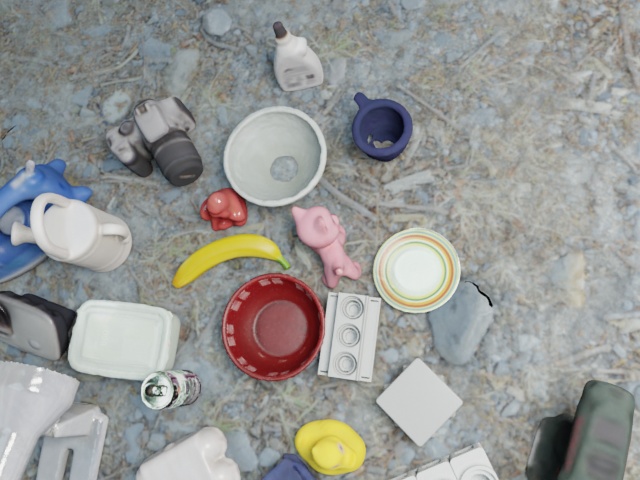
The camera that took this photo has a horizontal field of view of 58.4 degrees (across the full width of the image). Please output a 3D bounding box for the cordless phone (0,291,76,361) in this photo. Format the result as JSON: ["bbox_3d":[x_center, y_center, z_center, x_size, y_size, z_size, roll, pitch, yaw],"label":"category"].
[{"bbox_3d":[-0.490,0.128,0.890,0.147,0.185,0.094,13,81,13],"label":"cordless phone"}]

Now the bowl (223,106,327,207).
[{"bbox_3d":[-0.065,-0.126,0.926,0.167,0.075,0.167,-2,78,10],"label":"bowl"}]

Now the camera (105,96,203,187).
[{"bbox_3d":[-0.268,-0.154,0.954,0.143,0.101,0.136,-32,75,2],"label":"camera"}]

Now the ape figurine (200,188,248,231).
[{"bbox_3d":[-0.156,-0.052,0.918,0.077,0.092,0.076,27,84,15],"label":"ape figurine"}]

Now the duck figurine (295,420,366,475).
[{"bbox_3d":[0.010,0.300,0.817,0.104,0.086,0.077,15,81,13],"label":"duck figurine"}]

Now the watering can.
[{"bbox_3d":[-0.394,-0.010,0.898,0.173,0.194,0.101,-25,75,4],"label":"watering can"}]

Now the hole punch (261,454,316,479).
[{"bbox_3d":[-0.047,0.373,0.809,0.101,0.091,0.108,-44,74,-1],"label":"hole punch"}]

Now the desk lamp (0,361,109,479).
[{"bbox_3d":[-0.402,0.278,0.828,0.117,0.214,0.203,4,79,11],"label":"desk lamp"}]

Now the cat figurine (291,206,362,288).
[{"bbox_3d":[0.008,0.003,0.864,0.067,0.118,0.127,-26,75,4],"label":"cat figurine"}]

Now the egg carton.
[{"bbox_3d":[-0.196,0.350,0.851,0.150,0.069,0.107,-31,75,2],"label":"egg carton"}]

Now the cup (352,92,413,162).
[{"bbox_3d":[0.092,-0.170,0.898,0.091,0.095,0.117,-35,74,2],"label":"cup"}]

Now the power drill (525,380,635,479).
[{"bbox_3d":[0.314,0.286,0.703,0.075,0.208,0.230,18,82,14],"label":"power drill"}]

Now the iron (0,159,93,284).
[{"bbox_3d":[-0.514,-0.026,0.950,0.118,0.141,0.258,42,88,16],"label":"iron"}]

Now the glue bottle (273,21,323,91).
[{"bbox_3d":[-0.045,-0.294,0.907,0.078,0.173,0.037,-9,77,8],"label":"glue bottle"}]
